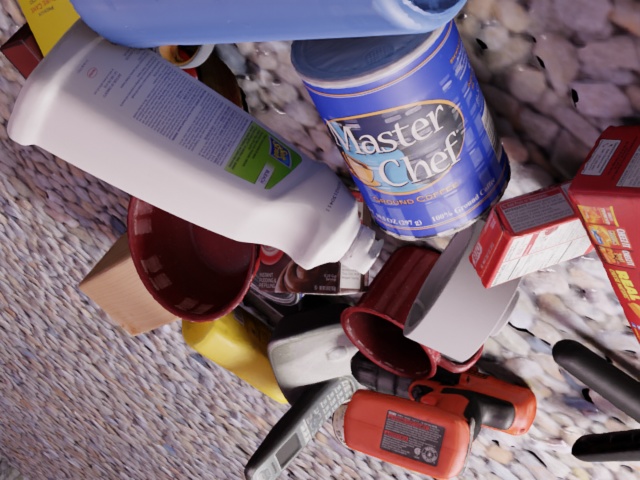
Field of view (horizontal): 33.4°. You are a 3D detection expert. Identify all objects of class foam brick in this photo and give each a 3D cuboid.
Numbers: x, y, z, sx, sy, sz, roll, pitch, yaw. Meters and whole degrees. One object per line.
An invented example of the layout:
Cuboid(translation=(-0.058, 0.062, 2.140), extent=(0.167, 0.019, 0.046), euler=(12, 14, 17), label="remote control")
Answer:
Cuboid(translation=(-0.220, -0.170, 0.902), extent=(0.053, 0.078, 0.051), euler=(-1, 136, 53), label="foam brick")

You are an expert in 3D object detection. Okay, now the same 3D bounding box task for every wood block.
Cuboid(translation=(-0.174, 0.032, 1.155), extent=(0.090, 0.090, 0.206), euler=(43, 153, -13), label="wood block")

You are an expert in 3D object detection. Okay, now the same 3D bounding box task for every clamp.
Cuboid(translation=(0.286, 0.152, 0.866), extent=(0.210, 0.036, 0.164), euler=(10, 143, 38), label="clamp")

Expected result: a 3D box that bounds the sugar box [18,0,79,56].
Cuboid(translation=(-0.193, -0.179, 0.829), extent=(0.094, 0.048, 0.176), euler=(-7, 108, 54), label="sugar box")

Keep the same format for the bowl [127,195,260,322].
Cuboid(translation=(-0.107, -0.006, 1.005), extent=(0.162, 0.055, 0.162), euler=(7, 102, 35), label="bowl")

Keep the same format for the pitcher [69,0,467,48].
Cuboid(translation=(-0.038, -0.180, 0.605), extent=(0.243, 0.148, 0.145), euler=(10, 106, 41), label="pitcher")

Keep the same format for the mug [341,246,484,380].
Cuboid(translation=(0.087, 0.066, 0.911), extent=(0.117, 0.081, 0.093), euler=(32, 153, 9), label="mug")

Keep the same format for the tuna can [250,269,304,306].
Cuboid(translation=(-0.047, 0.026, 1.057), extent=(0.086, 0.033, 0.086), euler=(28, 152, 16), label="tuna can")

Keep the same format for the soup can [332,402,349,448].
Cuboid(translation=(0.069, 0.198, 1.160), extent=(0.068, 0.068, 0.102), euler=(49, 151, -23), label="soup can")

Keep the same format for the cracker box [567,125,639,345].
Cuboid(translation=(0.275, 0.011, 0.621), extent=(0.214, 0.072, 0.164), euler=(6, 141, 43), label="cracker box")

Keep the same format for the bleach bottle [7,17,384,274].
Cuboid(translation=(-0.072, -0.047, 0.712), extent=(0.250, 0.102, 0.068), euler=(31, 137, -7), label="bleach bottle")

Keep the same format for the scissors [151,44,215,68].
Cuboid(translation=(-0.139, -0.157, 0.842), extent=(0.202, 0.016, 0.096), euler=(-15, 92, 54), label="scissors")

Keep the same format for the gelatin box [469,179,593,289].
Cuboid(translation=(0.151, -0.007, 0.719), extent=(0.073, 0.089, 0.030), euler=(101, 149, -61), label="gelatin box")

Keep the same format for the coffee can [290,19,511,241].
Cuboid(translation=(0.055, -0.084, 0.691), extent=(0.103, 0.102, 0.140), euler=(12, 144, 40), label="coffee can")

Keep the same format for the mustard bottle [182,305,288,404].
Cuboid(translation=(-0.064, 0.129, 1.181), extent=(0.191, 0.058, 0.096), euler=(37, -166, -27), label="mustard bottle")

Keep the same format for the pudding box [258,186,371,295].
Cuboid(translation=(-0.006, 0.001, 0.911), extent=(0.039, 0.090, 0.114), euler=(3, 177, -42), label="pudding box")

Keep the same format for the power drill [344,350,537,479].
Cuboid(translation=(0.088, 0.145, 0.952), extent=(0.185, 0.187, 0.057), euler=(12, 101, 21), label="power drill")
